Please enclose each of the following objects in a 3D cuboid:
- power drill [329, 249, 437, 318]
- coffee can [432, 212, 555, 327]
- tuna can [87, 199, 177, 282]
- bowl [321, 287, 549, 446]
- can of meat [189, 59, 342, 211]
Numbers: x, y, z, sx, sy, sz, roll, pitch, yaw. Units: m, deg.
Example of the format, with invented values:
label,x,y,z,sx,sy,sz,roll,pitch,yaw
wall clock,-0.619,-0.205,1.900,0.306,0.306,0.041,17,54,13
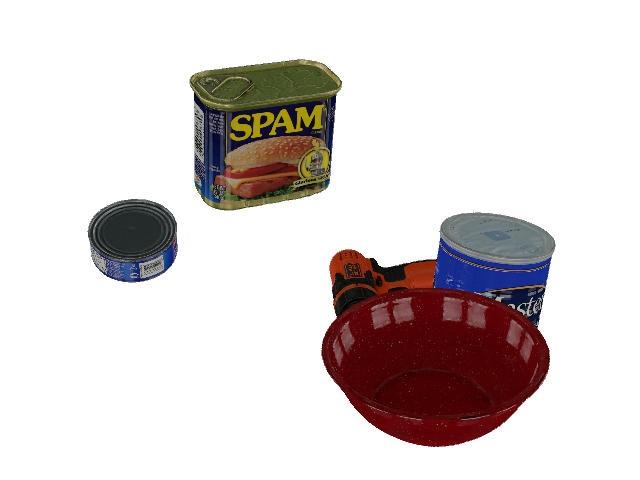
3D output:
label,x,y,z,sx,sy,sz,roll,pitch,yaw
power drill,0.106,0.059,1.190,0.187,0.057,0.184,-4,28,-4
coffee can,0.151,0.058,0.979,0.103,0.140,0.103,5,23,-2
tuna can,-0.182,0.000,1.044,0.086,0.034,0.086,2,45,-2
bowl,0.081,0.098,0.771,0.162,0.055,0.162,-1,30,0
can of meat,-0.039,-0.074,0.749,0.102,0.084,0.057,-11,35,-22
